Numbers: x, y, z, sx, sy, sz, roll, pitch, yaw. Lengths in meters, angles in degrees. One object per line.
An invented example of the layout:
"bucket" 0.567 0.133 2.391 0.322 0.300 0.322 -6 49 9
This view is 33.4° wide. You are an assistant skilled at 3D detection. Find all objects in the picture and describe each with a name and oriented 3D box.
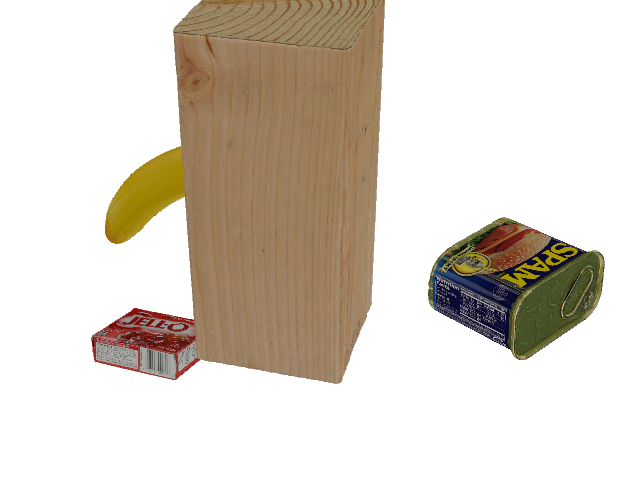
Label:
"wood block" -0.019 -0.032 0.598 0.091 0.206 0.090 9 34 13
"can of meat" 0.141 0.031 0.775 0.101 0.057 0.084 -27 37 -34
"gelatin box" -0.153 0.093 0.979 0.089 0.030 0.073 10 21 21
"banana" -0.104 -0.040 0.833 0.198 0.069 0.037 -11 25 29
